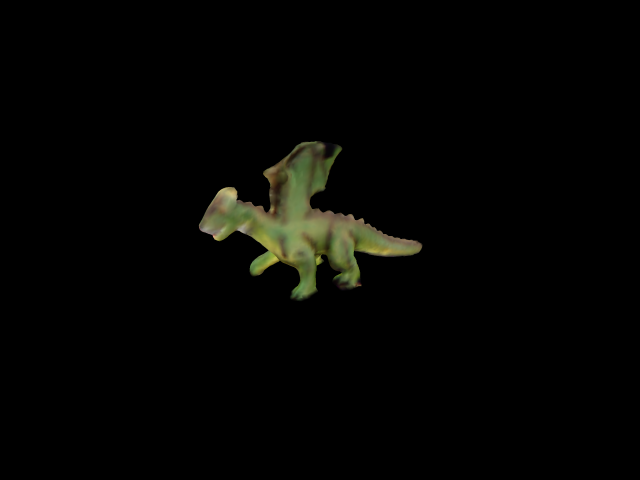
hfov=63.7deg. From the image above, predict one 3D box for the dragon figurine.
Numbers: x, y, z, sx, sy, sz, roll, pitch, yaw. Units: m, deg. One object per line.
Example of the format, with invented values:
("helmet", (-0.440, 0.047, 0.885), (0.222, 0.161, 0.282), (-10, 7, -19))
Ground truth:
("dragon figurine", (0.003, -0.043, 0.850), (0.412, 0.238, 0.124), (-13, 29, -24))
